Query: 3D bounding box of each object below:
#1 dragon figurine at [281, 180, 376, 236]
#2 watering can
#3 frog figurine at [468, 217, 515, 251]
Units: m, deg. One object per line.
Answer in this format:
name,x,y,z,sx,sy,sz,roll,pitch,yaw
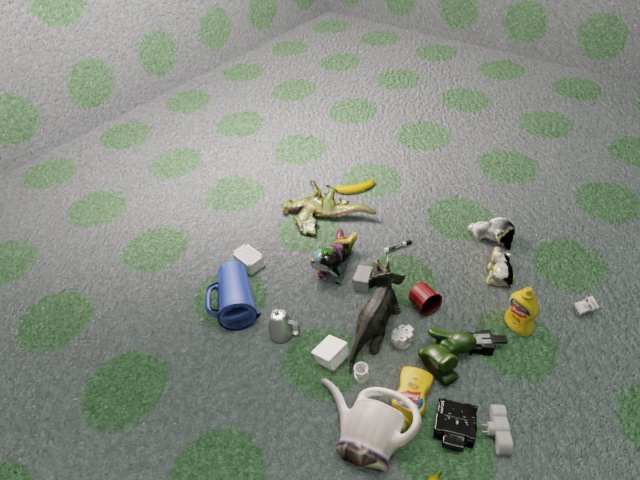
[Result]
dragon figurine,0.007,-0.109,2.157,0.413,0.119,0.246,23,66,30
watering can,0.112,0.512,1.448,0.347,0.102,0.229,3,47,36
frog figurine,0.664,-0.043,1.992,0.137,0.121,0.162,7,20,-39
